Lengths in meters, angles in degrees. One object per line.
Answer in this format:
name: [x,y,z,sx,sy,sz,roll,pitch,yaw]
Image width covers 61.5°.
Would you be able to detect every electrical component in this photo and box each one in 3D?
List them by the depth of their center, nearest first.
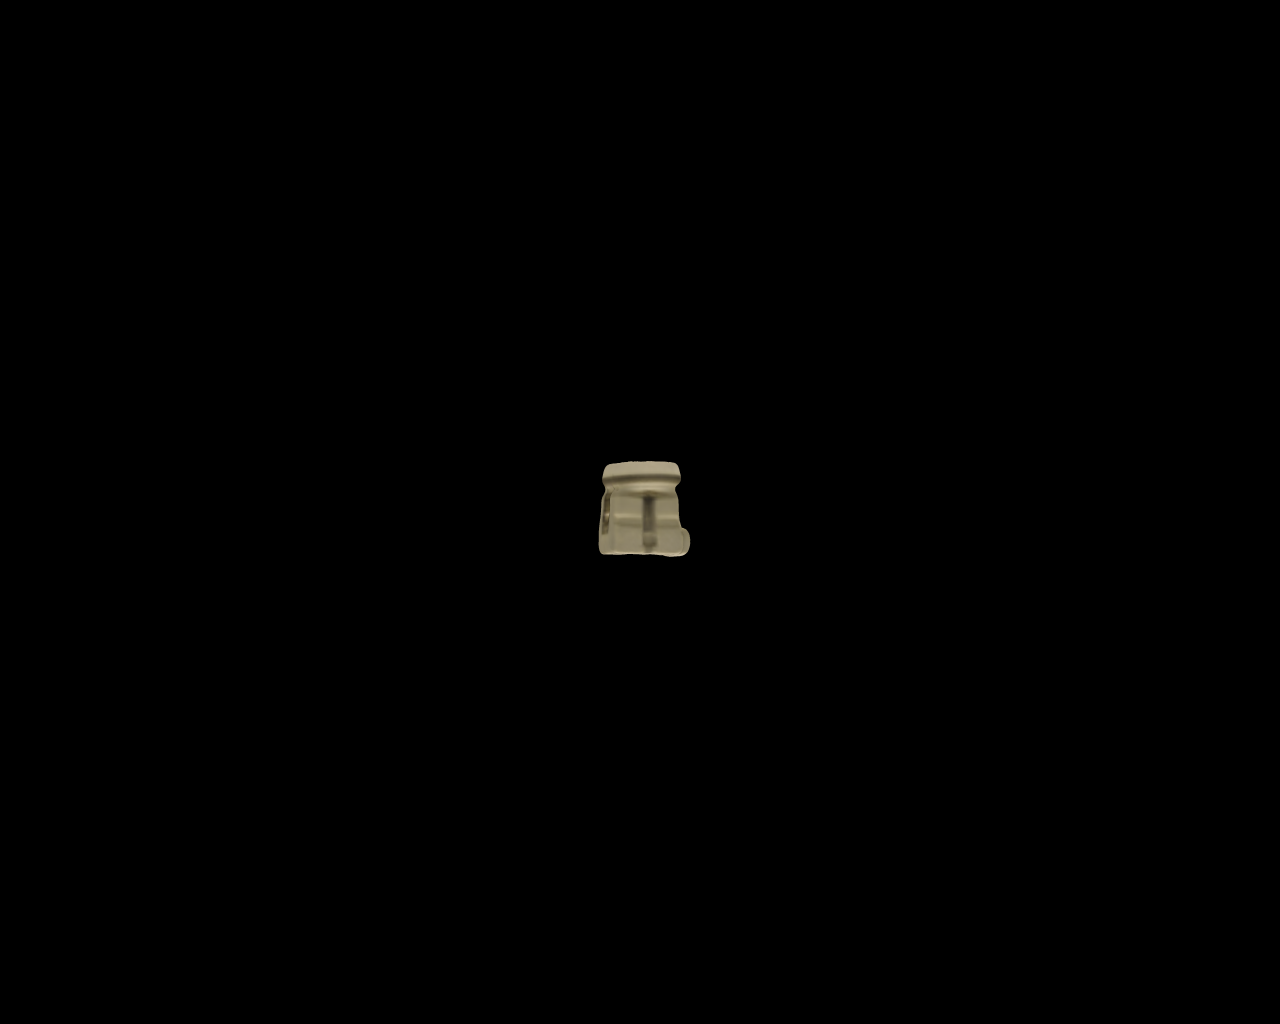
electrical component: [0.001,-0.003,0.650,0.066,0.055,0.048,1,-4,-20]
